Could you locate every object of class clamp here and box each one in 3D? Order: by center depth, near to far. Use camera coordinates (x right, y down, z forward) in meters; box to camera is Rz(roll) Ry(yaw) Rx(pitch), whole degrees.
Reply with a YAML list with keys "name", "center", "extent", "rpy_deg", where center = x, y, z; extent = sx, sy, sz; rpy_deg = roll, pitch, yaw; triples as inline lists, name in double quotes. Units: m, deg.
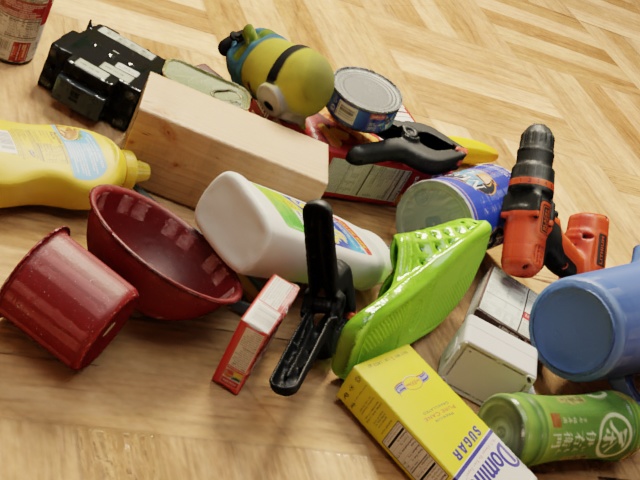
- name: "clamp"
  center: [0.003, 0.050, 0.962]
  extent: [0.036, 0.164, 0.209]
  rpy_deg: [10, 1, 13]
- name: "clamp"
  center: [0.094, -0.109, 1.240]
  extent: [0.171, 0.039, 0.120]
  rpy_deg: [17, 44, -13]

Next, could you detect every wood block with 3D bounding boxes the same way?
- name: "wood block"
  center: [-0.102, -0.084, 1.124]
  extent: [0.206, 0.090, 0.091]
  rpy_deg: [21, 32, -13]

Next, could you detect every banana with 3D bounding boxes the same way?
- name: "banana"
  center: [0.173, -0.117, 1.444]
  extent: [0.070, 0.037, 0.197]
  rpy_deg: [30, 22, 26]

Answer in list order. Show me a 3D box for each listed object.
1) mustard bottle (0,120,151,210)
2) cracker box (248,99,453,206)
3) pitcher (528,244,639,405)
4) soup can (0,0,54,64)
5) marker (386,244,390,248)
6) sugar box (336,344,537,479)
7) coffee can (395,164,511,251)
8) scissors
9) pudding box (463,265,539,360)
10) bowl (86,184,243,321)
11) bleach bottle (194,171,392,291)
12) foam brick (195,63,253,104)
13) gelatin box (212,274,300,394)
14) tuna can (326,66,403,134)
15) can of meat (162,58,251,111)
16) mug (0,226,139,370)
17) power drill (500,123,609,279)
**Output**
- name: "mustard bottle"
  center: [-0.248, -0.070, 1.012]
  extent: [0.191, 0.058, 0.096]
  rpy_deg: [1, 42, -38]
- name: "cracker box"
  center: [0.037, -0.123, 1.314]
  extent: [0.213, 0.072, 0.164]
  rpy_deg: [6, 39, -34]
- name: "pitcher"
  center: [0.331, 0.099, 1.159]
  extent: [0.149, 0.145, 0.242]
  rpy_deg: [41, 26, 31]
- name: "soup can"
  center: [-0.331, -0.253, 1.168]
  extent: [0.068, 0.102, 0.068]
  rpy_deg: [21, 32, -14]
- name: "marker"
  center: [0.046, 0.001, 1.192]
  extent: [0.121, 0.020, 0.020]
  rpy_deg: [27, 31, -3]
- name: "sugar box"
  center: [0.105, 0.177, 0.957]
  extent: [0.176, 0.048, 0.093]
  rpy_deg: [43, 33, 24]
- name: "coffee can"
  center: [0.169, -0.030, 1.257]
  extent: [0.103, 0.103, 0.140]
  rpy_deg: [43, 33, 22]
- name: "scissors"
  center: [-0.109, 0.001, 1.067]
  extent: [0.096, 0.016, 0.202]
  rpy_deg: [-5, 45, -46]
- name: "pudding box"
  center: [0.212, 0.086, 1.187]
  extent: [0.090, 0.039, 0.113]
  rpy_deg: [32, 29, 3]
- name: "bowl"
  center: [-0.148, 0.021, 0.940]
  extent: [0.162, 0.055, 0.162]
  rpy_deg: [36, 13, -10]
- name: "bleach bottle"
  center: [-0.007, 0.001, 1.072]
  extent: [0.250, 0.068, 0.103]
  rpy_deg: [13, 32, -53]
- name: "foam brick"
  center: [-0.131, -0.162, 1.251]
  extent: [0.078, 0.053, 0.051]
  rpy_deg: [37, 31, 14]
- name: "gelatin box"
  center: [-0.055, 0.081, 0.937]
  extent: [0.030, 0.073, 0.089]
  rpy_deg: [30, 30, 3]
- name: "tuna can"
  center: [0.049, -0.160, 1.217]
  extent: [0.086, 0.034, 0.086]
  rpy_deg: [14, 40, -12]
- name: "can of meat"
  center: [-0.139, -0.139, 1.179]
  extent: [0.102, 0.084, 0.057]
  rpy_deg: [22, 32, -13]
- name: "mug"
  center: [-0.200, 0.051, 0.863]
  extent: [0.081, 0.093, 0.117]
  rpy_deg: [37, -5, 3]
- name: "power drill"
  center: [0.280, -0.026, 1.270]
  extent: [0.057, 0.184, 0.187]
  rpy_deg: [0, -18, 41]
